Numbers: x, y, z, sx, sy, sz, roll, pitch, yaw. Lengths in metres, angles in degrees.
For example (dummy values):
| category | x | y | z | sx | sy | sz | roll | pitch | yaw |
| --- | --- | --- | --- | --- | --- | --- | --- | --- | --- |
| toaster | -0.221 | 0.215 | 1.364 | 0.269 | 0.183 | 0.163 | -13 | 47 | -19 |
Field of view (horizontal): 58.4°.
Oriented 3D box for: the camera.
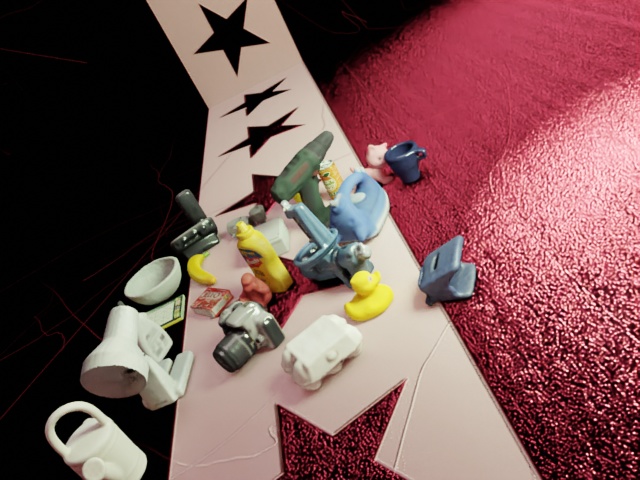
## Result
| category | x | y | z | sx | sy | sz | roll | pitch | yaw |
| --- | --- | --- | --- | --- | --- | --- | --- | --- | --- |
| camera | -0.171 | 0.197 | 1.193 | 0.142 | 0.101 | 0.137 | 8 | 45 | 47 |

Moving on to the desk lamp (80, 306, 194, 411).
| category | x | y | z | sx | sy | sz | roll | pitch | yaw |
| --- | --- | --- | --- | --- | --- | --- | --- | --- | --- |
| desk lamp | -0.371 | 0.250 | 1.162 | 0.117 | 0.214 | 0.203 | -21 | 30 | 13 |

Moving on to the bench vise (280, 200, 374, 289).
| category | x | y | z | sx | sy | sz | roll | pitch | yaw |
| --- | --- | --- | --- | --- | --- | --- | --- | --- | --- |
| bench vise | 0.015 | -0.003 | 1.231 | 0.206 | 0.220 | 0.121 | -11 | 33 | 28 |

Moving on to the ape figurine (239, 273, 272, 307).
| category | x | y | z | sx | sy | sz | roll | pitch | yaw |
| --- | --- | --- | --- | --- | --- | --- | --- | --- | --- |
| ape figurine | -0.154 | 0.115 | 1.319 | 0.077 | 0.092 | 0.076 | -13 | 32 | 25 |

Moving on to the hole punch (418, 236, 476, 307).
| category | x | y | z | sx | sy | sz | roll | pitch | yaw |
| --- | --- | --- | --- | --- | --- | --- | --- | --- | --- |
| hole punch | 0.233 | 0.057 | 1.083 | 0.100 | 0.091 | 0.109 | -12 | 33 | 27 |

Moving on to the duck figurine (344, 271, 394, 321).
| category | x | y | z | sx | sy | sz | roll | pitch | yaw |
| --- | --- | --- | --- | --- | --- | --- | --- | --- | --- |
| duck figurine | 0.087 | 0.104 | 1.137 | 0.104 | 0.086 | 0.077 | -33 | 29 | -8 |

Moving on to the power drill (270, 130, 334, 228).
| category | x | y | z | sx | sy | sz | roll | pitch | yaw |
| --- | --- | --- | --- | --- | --- | --- | --- | --- | --- |
| power drill | -0.014 | -0.142 | 1.489 | 0.230 | 0.209 | 0.075 | -42 | 32 | -23 |

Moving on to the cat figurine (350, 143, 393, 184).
| category | x | y | z | sx | sy | sz | roll | pitch | yaw |
| --- | --- | --- | --- | --- | --- | --- | --- | --- | --- |
| cat figurine | 0.141 | -0.204 | 1.550 | 0.128 | 0.118 | 0.067 | -28 | 29 | -1 |

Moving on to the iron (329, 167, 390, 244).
| category | x | y | z | sx | sy | sz | roll | pitch | yaw |
| --- | --- | --- | --- | --- | --- | --- | --- | --- | --- |
| iron | 0.091 | -0.102 | 1.405 | 0.118 | 0.142 | 0.258 | -8 | 35 | 31 |

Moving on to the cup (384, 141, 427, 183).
| category | x | y | z | sx | sy | sz | roll | pitch | yaw |
| --- | --- | --- | --- | --- | --- | --- | --- | --- | --- |
| cup | 0.234 | -0.198 | 1.484 | 0.117 | 0.095 | 0.092 | 0 | 40 | 41 |

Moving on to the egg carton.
| category | x | y | z | sx | sy | sz | roll | pitch | yaw |
| --- | --- | --- | --- | --- | --- | --- | --- | --- | --- |
| egg carton | 0.003 | 0.207 | 1.062 | 0.150 | 0.069 | 0.107 | -37 | 30 | -16 |

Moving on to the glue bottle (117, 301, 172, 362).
| category | x | y | z | sx | sy | sz | roll | pitch | yaw |
| --- | --- | --- | --- | --- | --- | --- | --- | --- | --- |
| glue bottle | -0.409 | 0.204 | 1.311 | 0.037 | 0.173 | 0.078 | -9 | 34 | 31 |

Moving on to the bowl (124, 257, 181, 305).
| category | x | y | z | sx | sy | sz | roll | pitch | yaw |
| --- | --- | --- | --- | --- | --- | --- | --- | --- | --- |
| bowl | -0.443 | 0.124 | 1.569 | 0.167 | 0.075 | 0.167 | -21 | 30 | 13 |

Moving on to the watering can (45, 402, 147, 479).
| category | x | y | z | sx | sy | sz | roll | pitch | yaw |
| --- | --- | --- | --- | --- | --- | --- | --- | --- | --- |
| watering can | -0.401 | 0.368 | 1.020 | 0.172 | 0.194 | 0.101 | 4 | 42 | 44 |

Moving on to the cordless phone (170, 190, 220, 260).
| category | x | y | z | sx | sy | sz | roll | pitch | yaw |
| --- | --- | --- | --- | --- | --- | --- | --- | --- | --- |
| cordless phone | -0.393 | -0.047 | 1.685 | 0.148 | 0.185 | 0.093 | -37 | 30 | -16 |
